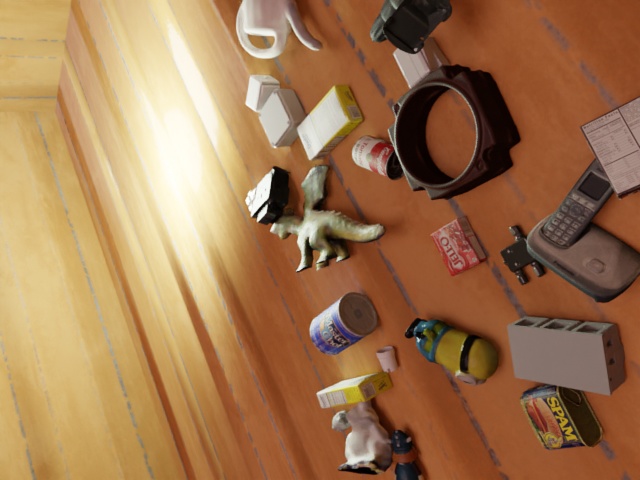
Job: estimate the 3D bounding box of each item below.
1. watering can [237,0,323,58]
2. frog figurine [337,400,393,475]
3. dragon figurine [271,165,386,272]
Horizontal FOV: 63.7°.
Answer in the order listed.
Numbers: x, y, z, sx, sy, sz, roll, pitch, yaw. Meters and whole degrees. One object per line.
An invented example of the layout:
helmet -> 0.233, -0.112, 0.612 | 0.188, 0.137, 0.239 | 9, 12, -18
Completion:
watering can -> -0.098, -0.539, 1.199 | 0.350, 0.104, 0.221 | 23, 116, 47
frog figurine -> 0.111, 0.459, 1.210 | 0.134, 0.122, 0.163 | 123, 160, -52
dragon figurine -> 0.004, -0.060, 1.201 | 0.405, 0.122, 0.246 | -29, 68, 50
